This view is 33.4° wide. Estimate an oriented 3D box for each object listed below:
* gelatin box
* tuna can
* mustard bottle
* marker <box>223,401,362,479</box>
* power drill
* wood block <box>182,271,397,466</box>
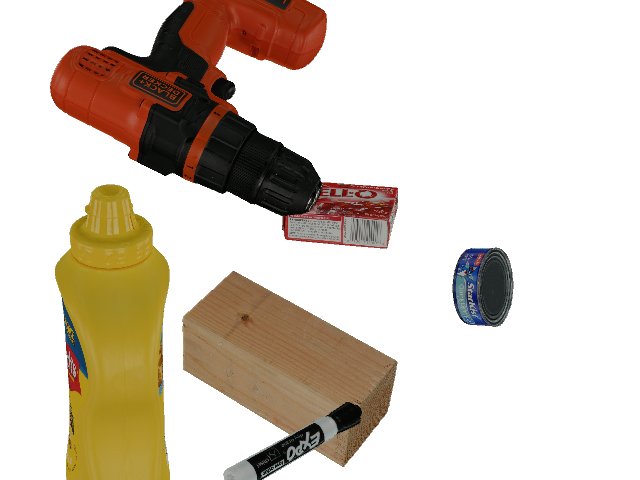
[{"bbox_3d":[0.018,-0.024,0.901,0.089,0.030,0.073,5,24,8],"label":"gelatin box"},{"bbox_3d":[0.177,0.050,1.159,0.034,0.086,0.086,1,0,34],"label":"tuna can"},{"bbox_3d":[-0.109,0.059,0.569,0.058,0.192,0.096,-3,30,-14],"label":"mustard bottle"},{"bbox_3d":[-0.016,0.145,0.761,0.120,0.020,0.020,-23,14,-37],"label":"marker"},{"bbox_3d":[-0.061,-0.108,0.721,0.184,0.057,0.187,28,42,1],"label":"power drill"},{"bbox_3d":[-0.034,0.130,1.106,0.206,0.090,0.090,28,48,21],"label":"wood block"}]
